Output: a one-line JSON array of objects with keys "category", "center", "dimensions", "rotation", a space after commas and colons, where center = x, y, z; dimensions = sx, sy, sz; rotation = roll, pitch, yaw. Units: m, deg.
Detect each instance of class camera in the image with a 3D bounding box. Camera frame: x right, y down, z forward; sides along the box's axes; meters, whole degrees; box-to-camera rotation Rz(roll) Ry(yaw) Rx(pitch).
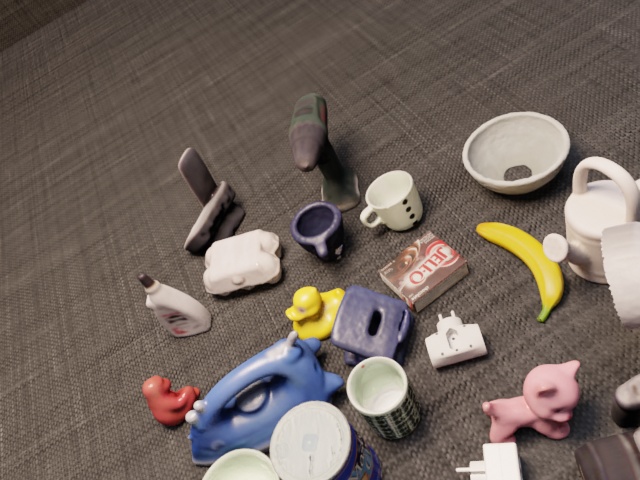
[{"category": "camera", "center": [0.353, 0.227, 0.633], "dimensions": [0.136, 0.101, 0.143], "rotation": [-18, 48, 11]}]

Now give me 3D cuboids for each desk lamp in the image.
[{"category": "desk lamp", "center": [0.431, 0.061, 0.653], "dimensions": [0.202, 0.214, 0.118], "rotation": [-3, 52, 23]}]

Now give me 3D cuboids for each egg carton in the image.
[{"category": "egg carton", "center": [-0.140, 0.044, 1.038], "dimensions": [0.150, 0.070, 0.107], "rotation": [-16, 48, 13]}]

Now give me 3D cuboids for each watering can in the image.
[{"category": "watering can", "center": [0.377, -0.027, 0.764], "dimensions": [0.100, 0.195, 0.173], "rotation": [20, 64, 36]}]

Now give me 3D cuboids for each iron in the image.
[{"category": "iron", "center": [-0.103, 0.228, 0.821], "dimensions": [0.258, 0.142, 0.118], "rotation": [-34, 47, -3]}]

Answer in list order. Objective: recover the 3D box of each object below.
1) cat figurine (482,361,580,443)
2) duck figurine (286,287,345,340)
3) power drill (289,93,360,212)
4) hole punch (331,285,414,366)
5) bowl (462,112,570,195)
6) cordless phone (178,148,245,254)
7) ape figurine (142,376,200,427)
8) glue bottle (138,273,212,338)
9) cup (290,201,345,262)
[{"category": "cat figurine", "center": [0.258, 0.194, 0.693], "dimensions": [0.127, 0.118, 0.067], "rotation": [-18, 48, 11]}, {"category": "duck figurine", "center": [-0.007, 0.105, 0.913], "dimensions": [0.104, 0.086, 0.077], "rotation": [-33, 47, -3]}, {"category": "power drill", "center": [0.005, -0.148, 1.030], "dimensions": [0.075, 0.209, 0.229], "rotation": [-16, 48, 13]}, {"category": "hole punch", "center": [0.080, 0.129, 0.849], "dimensions": [0.100, 0.091, 0.109], "rotation": [3, 55, 27]}, {"category": "bowl", "center": [0.328, -0.132, 0.956], "dimensions": [0.167, 0.075, 0.167], "rotation": [-13, 49, 16]}, {"category": "cordless phone", "center": [-0.237, -0.073, 1.100], "dimensions": [0.093, 0.186, 0.148], "rotation": [2, 54, 27]}, {"category": "ape figurine", "center": [-0.244, 0.247, 0.906], "dimensions": [0.077, 0.092, 0.076], "rotation": [14, 60, 33]}, {"category": "glue bottle", "center": [-0.256, 0.107, 0.970], "dimensions": [0.078, 0.174, 0.037], "rotation": [-18, 48, 12]}, {"category": "cup", "center": [0.009, 0.004, 0.983], "dimensions": [0.091, 0.095, 0.117], "rotation": [-22, 47, 8]}]
